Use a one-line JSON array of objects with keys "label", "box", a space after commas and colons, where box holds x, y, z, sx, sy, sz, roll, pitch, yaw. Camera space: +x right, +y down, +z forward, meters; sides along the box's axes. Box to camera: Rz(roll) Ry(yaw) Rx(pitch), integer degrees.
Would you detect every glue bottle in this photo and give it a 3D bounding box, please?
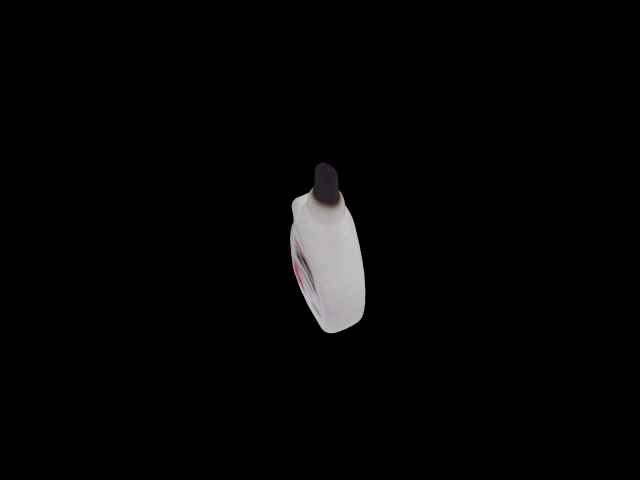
[{"label": "glue bottle", "box": [0.004, 0.001, 0.400, 0.037, 0.173, 0.078, -25, 63, -13]}]
